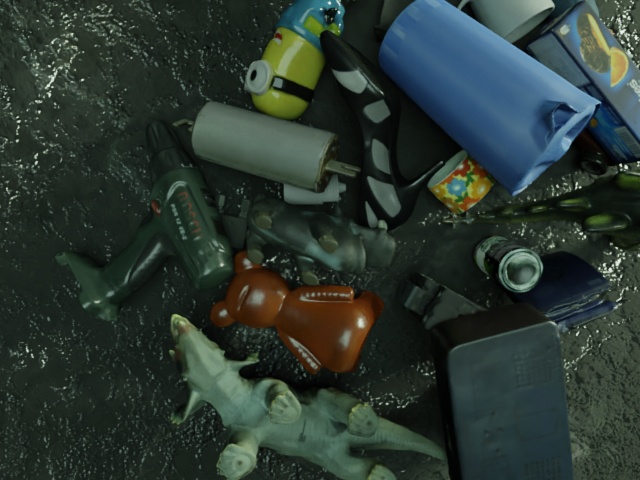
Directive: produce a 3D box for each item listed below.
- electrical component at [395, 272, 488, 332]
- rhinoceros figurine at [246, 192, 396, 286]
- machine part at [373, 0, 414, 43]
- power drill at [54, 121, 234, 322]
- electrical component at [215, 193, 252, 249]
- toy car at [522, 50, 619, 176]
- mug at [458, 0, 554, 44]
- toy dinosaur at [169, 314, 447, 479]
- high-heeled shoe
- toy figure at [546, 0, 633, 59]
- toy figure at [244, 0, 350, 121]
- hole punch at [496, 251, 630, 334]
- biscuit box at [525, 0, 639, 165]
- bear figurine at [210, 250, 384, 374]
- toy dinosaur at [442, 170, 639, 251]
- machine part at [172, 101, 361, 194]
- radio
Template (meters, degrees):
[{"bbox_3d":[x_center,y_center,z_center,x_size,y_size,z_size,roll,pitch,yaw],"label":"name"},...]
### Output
[{"bbox_3d":[0.166,0.093,0.693,0.134,0.115,0.058,28,90,-5],"label":"electrical component"},{"bbox_3d":[-0.001,-0.002,0.670,0.190,0.112,0.073,16,120,0],"label":"rhinoceros figurine"},{"bbox_3d":[0.115,-0.319,0.693,0.084,0.039,0.138,24,92,-9],"label":"machine part"},{"bbox_3d":[-0.224,-0.012,0.681,0.207,0.086,0.232,-34,75,-1],"label":"power drill"},{"bbox_3d":[-0.124,-0.013,0.718,0.063,0.021,0.094,12,94,-4],"label":"electrical component"},{"bbox_3d":[0.326,-0.169,0.706,0.202,0.053,0.089,35,87,-9],"label":"toy car"},{"bbox_3d":[0.221,-0.303,0.683,0.109,0.081,0.107,-30,85,7],"label":"mug"},{"bbox_3d":[-0.025,0.226,0.687,0.404,0.192,0.131,26,88,-21],"label":"toy dinosaur"},{"bbox_3d":[0.046,-0.125,0.678,0.145,0.086,0.248,-36,102,25],"label":"high-heeled shoe"},{"bbox_3d":[0.347,-0.267,0.698,0.064,0.058,0.154,-36,101,8],"label":"toy figure"},{"bbox_3d":[-0.024,-0.235,0.674,0.089,0.082,0.180,34,90,-6],"label":"toy figure"},{"bbox_3d":[0.304,0.070,0.701,0.142,0.116,0.092,-19,88,-1],"label":"hole punch"},{"bbox_3d":[0.345,-0.186,0.654,0.063,0.059,0.202,-44,99,-8],"label":"biscuit box"},{"bbox_3d":[-0.030,0.095,0.700,0.196,0.132,0.120,21,93,14],"label":"bear figurine"},{"bbox_3d":[0.397,-0.042,0.650,0.472,0.198,0.105,-8,84,31],"label":"toy dinosaur"},{"bbox_3d":[-0.067,-0.115,0.665,0.243,0.079,0.079,17,94,13],"label":"machine part"},{"bbox_3d":[0.209,0.198,0.619,0.131,0.073,0.229,-11,100,-2],"label":"radio"}]
